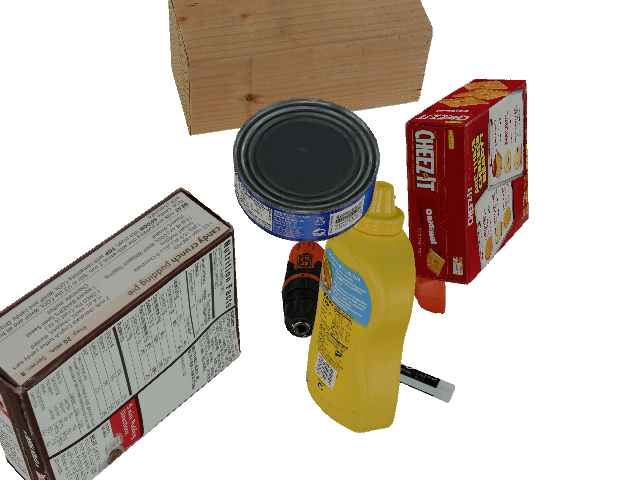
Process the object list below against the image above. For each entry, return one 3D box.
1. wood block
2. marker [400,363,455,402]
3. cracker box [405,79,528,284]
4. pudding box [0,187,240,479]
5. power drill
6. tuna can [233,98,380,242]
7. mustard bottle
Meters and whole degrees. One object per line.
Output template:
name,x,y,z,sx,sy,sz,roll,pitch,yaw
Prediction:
wood block,-0.020,-0.164,0.915,0.206,0.090,0.091,-10,-35,-12
marker,0.073,0.128,1.052,0.121,0.020,0.020,22,5,14
cracker box,0.157,-0.069,1.120,0.072,0.164,0.213,5,21,26
pudding box,-0.084,0.044,0.444,0.039,0.090,0.113,33,55,26
power drill,0.049,0.052,1.239,0.187,0.057,0.184,-1,28,2
tuna can,-0.009,-0.041,0.633,0.086,0.086,0.034,0,-35,-4
mustard bottle,0.033,0.045,0.828,0.058,0.192,0.096,-5,26,-26
